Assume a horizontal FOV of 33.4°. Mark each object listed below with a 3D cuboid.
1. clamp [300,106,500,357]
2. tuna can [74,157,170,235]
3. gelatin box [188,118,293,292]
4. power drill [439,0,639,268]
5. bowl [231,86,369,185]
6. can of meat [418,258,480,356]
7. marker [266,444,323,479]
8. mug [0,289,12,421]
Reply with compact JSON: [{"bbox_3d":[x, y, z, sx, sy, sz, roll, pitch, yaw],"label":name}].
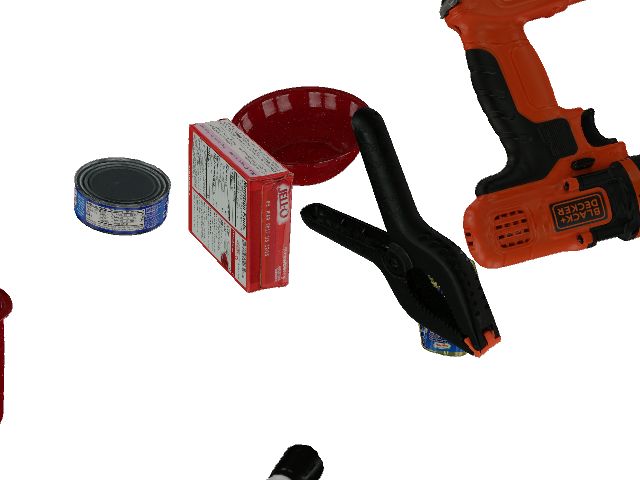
[{"bbox_3d":[0.070,0.001,0.857,0.036,0.210,0.165,-33,-21,-29],"label":"clamp"},{"bbox_3d":[-0.179,-0.040,0.965,0.086,0.034,0.086,8,32,-5],"label":"tuna can"},{"bbox_3d":[-0.048,-0.022,0.628,0.030,0.073,0.089,-13,32,-27],"label":"gelatin box"},{"bbox_3d":[0.164,-0.089,0.675,0.184,0.187,0.057,-15,-1,-5],"label":"power drill"},{"bbox_3d":[-0.019,-0.109,1.196,0.162,0.055,0.162,-3,38,2],"label":"bowl"},{"bbox_3d":[0.141,0.071,1.189,0.057,0.084,0.102,6,19,0],"label":"can of meat"},{"bbox_3d":[-0.029,0.115,0.417,0.020,0.020,0.121,0,21,25],"label":"marker"},{"bbox_3d":[-0.241,0.078,0.634,0.093,0.081,0.117,20,24,36],"label":"mug"}]
